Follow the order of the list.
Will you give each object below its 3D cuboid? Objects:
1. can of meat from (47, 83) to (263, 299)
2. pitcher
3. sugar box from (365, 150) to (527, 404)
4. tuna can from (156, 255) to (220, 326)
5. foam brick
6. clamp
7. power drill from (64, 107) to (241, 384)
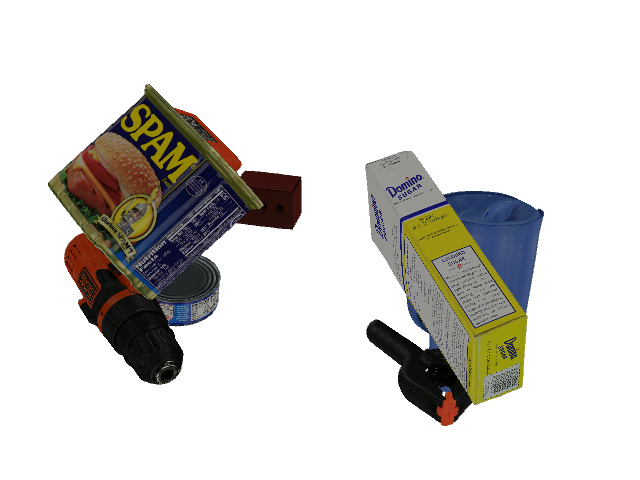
[{"bbox_3d":[-0.097,-0.028,0.611,0.102,0.084,0.057,45,-3,38],"label":"can of meat"},{"bbox_3d":[0.185,0.069,1.307,0.149,0.243,0.144,7,20,13],"label":"pitcher"},{"bbox_3d":[0.089,0.024,0.780,0.048,0.176,0.093,-19,-39,-9],"label":"sugar box"},{"bbox_3d":[-0.144,0.048,1.072,0.086,0.034,0.086,4,34,-3],"label":"tuna can"},{"bbox_3d":[-0.066,-0.051,1.337,0.078,0.053,0.051,6,29,12],"label":"foam brick"},{"bbox_3d":[0.123,0.124,1.070,0.120,0.039,0.171,-9,29,-9],"label":"clamp"},{"bbox_3d":[-0.134,-0.002,0.857,0.057,0.188,0.185,11,25,-43],"label":"power drill"}]
